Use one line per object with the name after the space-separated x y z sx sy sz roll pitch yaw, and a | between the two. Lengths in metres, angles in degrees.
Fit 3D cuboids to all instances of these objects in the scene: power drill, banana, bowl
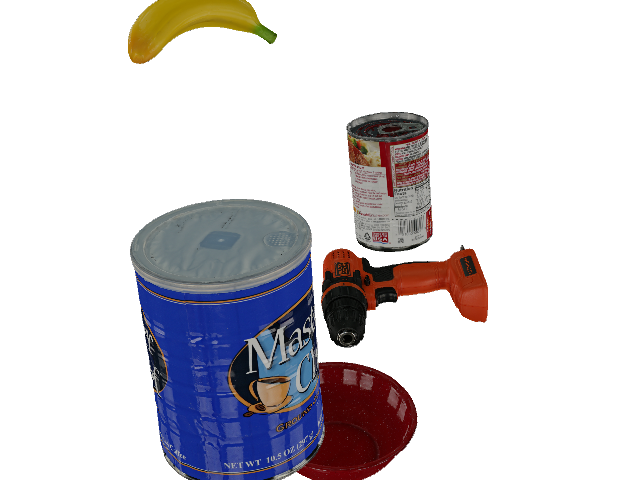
0.094 0.062 1.225 0.187 0.057 0.184 -1 28 -1 | power drill
-0.121 -0.210 1.021 0.070 0.037 0.197 45 38 19 | banana
0.016 0.194 1.080 0.162 0.055 0.162 0 33 0 | bowl

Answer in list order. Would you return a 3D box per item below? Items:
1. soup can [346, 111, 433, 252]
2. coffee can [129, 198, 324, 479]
0.060 -0.049 0.898 0.068 0.102 0.068 -5 24 2 | soup can
-0.052 0.060 0.634 0.103 0.140 0.103 -3 28 1 | coffee can
